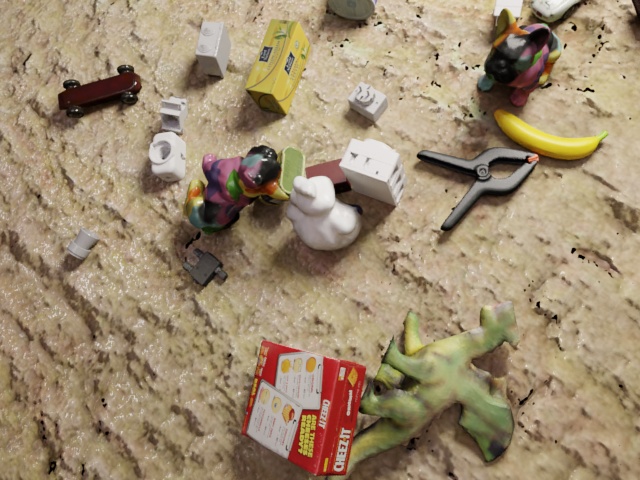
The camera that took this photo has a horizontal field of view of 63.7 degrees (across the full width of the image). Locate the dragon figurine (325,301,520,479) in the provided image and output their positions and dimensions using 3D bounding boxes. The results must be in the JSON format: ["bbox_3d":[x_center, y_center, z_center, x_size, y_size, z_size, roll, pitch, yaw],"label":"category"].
[{"bbox_3d":[0.193,0.271,0.830,0.243,0.122,0.410,25,91,11],"label":"dragon figurine"}]

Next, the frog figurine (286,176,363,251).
[{"bbox_3d":[0.003,-0.047,0.931,0.138,0.158,0.123,21,84,19],"label":"frog figurine"}]
